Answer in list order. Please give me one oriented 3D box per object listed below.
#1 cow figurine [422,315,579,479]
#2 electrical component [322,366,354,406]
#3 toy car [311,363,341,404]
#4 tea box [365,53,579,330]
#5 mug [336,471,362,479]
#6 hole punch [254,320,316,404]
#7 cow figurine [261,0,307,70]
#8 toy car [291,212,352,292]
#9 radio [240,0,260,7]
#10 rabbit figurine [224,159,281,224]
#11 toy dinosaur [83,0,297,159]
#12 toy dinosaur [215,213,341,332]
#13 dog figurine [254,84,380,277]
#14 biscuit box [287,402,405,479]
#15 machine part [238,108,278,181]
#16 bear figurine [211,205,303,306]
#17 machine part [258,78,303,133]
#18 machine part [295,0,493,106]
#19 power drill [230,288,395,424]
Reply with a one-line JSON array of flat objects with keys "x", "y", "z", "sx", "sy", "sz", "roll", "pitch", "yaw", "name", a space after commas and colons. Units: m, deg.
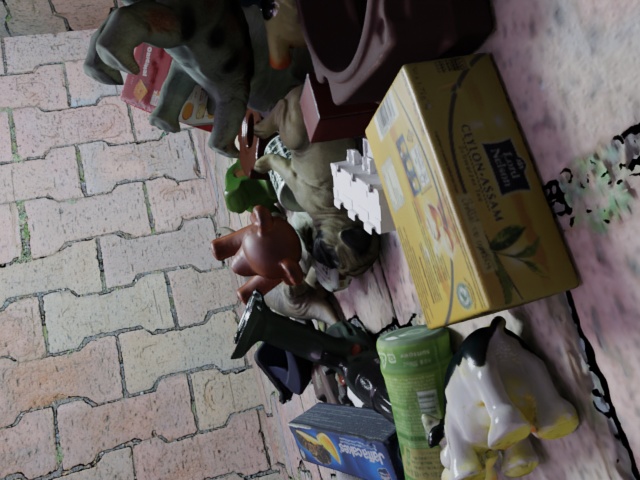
[{"x": 0.122, "y": 0.137, "z": 0.420, "sx": 0.167, "sy": 0.068, "sz": 0.098, "roll": 101, "pitch": 159, "yaw": -48, "name": "cow figurine"}, {"x": 0.037, "y": 0.222, "z": 0.841, "sx": 0.102, "sy": 0.045, "sz": 0.078, "roll": -127, "pitch": 30, "yaw": -58, "name": "electrical component"}, {"x": 0.021, "y": 0.271, "z": 0.929, "sx": 0.089, "sy": 0.053, "sz": 0.202, "roll": 88, "pitch": 161, "yaw": -43, "name": "toy car"}, {"x": 0.097, "y": -0.030, "z": 0.379, "sx": 0.098, "sy": 0.068, "sz": 0.169, "roll": 127, "pitch": 128, "yaw": -71, "name": "tea box"}, {"x": 0.060, "y": 0.310, "z": 0.784, "sx": 0.109, "sy": 0.081, "sz": 0.107, "roll": 78, "pitch": -178, "yaw": -55, "name": "mug"}, {"x": -0.044, "y": 0.220, "z": 1.013, "sx": 0.115, "sy": 0.092, "sz": 0.142, "roll": 56, "pitch": -151, "yaw": -13, "name": "hole punch"}, {"x": -0.026, "y": -0.292, "z": 0.560, "sx": 0.127, "sy": 0.086, "sz": 0.195, "roll": 87, "pitch": -178, "yaw": -62, "name": "cow figurine"}, {"x": -0.002, "y": -0.002, "z": 0.784, "sx": 0.202, "sy": 0.056, "sz": 0.073, "roll": -124, "pitch": 26, "yaw": -53, "name": "toy car"}, {"x": -0.120, "y": -0.381, "z": 0.776, "sx": 0.230, "sy": 0.131, "sz": 0.073, "roll": -144, "pitch": 43, "yaw": -69, "name": "radio"}, {"x": -0.133, "y": -0.076, "z": 1.104, "sx": 0.159, "sy": 0.121, "sz": 0.170, "roll": 47, "pitch": 161, "yaw": 51, "name": "rabbit figurine"}, {"x": -0.136, "y": -0.219, "z": 0.556, "sx": 0.404, "sy": 0.131, "sz": 0.192, "roll": 49, "pitch": -120, "yaw": -71, "name": "toy dinosaur"}, {"x": -0.087, "y": 0.060, "z": 0.966, "sx": 0.472, "sy": 0.105, "sz": 0.198, "roll": 44, "pitch": 148, "yaw": 41, "name": "toy dinosaur"}, {"x": 0.020, "y": -0.069, "z": 0.615, "sx": 0.191, "sy": 0.121, "sz": 0.172, "roll": 55, "pitch": 160, "yaw": 23, "name": "dog figurine"}, {"x": 0.043, "y": 0.251, "z": 0.673, "sx": 0.203, "sy": 0.063, "sz": 0.059, "roll": -17, "pitch": 95, "yaw": 54, "name": "biscuit box"}, {"x": -0.107, "y": -0.194, "z": 0.961, "sx": 0.179, "sy": 0.056, "sz": 0.179, "roll": 179, "pitch": 90, "yaw": -69, "name": "machine part"}, {"x": -0.083, "y": 0.025, "z": 0.718, "sx": 0.120, "sy": 0.132, "sz": 0.196, "roll": 59, "pitch": -178, "yaw": -3, "name": "bear figurine"}, {"x": -0.054, "y": -0.202, "z": 0.783, "sx": 0.243, "sy": 0.079, "sz": 0.079, "roll": -128, "pitch": 30, "yaw": -58, "name": "machine part"}, {"x": 0.041, "y": -0.218, "z": 0.407, "sx": 0.201, "sy": 0.087, "sz": 0.201, "roll": 166, "pitch": 91, "yaw": -76, "name": "machine part"}, {"x": 0.002, "y": 0.133, "z": 0.640, "sx": 0.232, "sy": 0.207, "sz": 0.086, "roll": -137, "pitch": 64, "yaw": -79, "name": "power drill"}]
